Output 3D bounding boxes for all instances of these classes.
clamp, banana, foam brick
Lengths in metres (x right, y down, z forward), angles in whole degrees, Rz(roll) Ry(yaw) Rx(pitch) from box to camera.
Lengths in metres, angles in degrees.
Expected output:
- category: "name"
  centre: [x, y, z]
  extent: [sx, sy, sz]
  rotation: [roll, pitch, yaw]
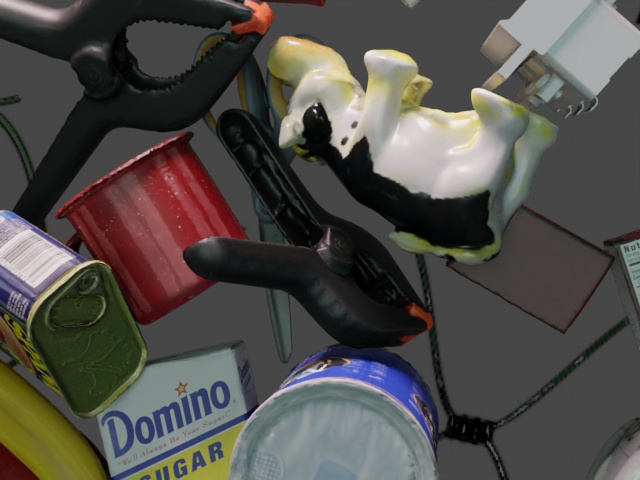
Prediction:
- category: "clamp"
  centre: [-0.124, -0.089, 0.610]
  extent: [0.210, 0.036, 0.164]
  rotation: [-7, 117, 13]
- category: "banana"
  centre: [-0.179, 0.093, 0.599]
  extent: [0.037, 0.070, 0.197]
  rotation: [-46, 113, -11]
- category: "foam brick"
  centre: [0.118, 0.011, 0.610]
  extent: [0.078, 0.053, 0.051]
  rotation: [30, 95, 6]
- category: "clamp"
  centre: [-0.004, 0.001, 0.604]
  extent: [0.039, 0.171, 0.120]
  rotation: [-27, 45, 37]

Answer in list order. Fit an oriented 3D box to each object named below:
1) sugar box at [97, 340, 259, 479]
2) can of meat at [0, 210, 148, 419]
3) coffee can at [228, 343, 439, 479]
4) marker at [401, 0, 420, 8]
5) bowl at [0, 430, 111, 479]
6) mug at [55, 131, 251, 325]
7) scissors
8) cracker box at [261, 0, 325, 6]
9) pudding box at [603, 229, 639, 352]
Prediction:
- category: "sugar box"
  centre: [-0.072, 0.156, 0.642]
  extent: [0.093, 0.048, 0.176]
  rotation: [-14, 92, 7]
- category: "can of meat"
  centre: [-0.154, 0.039, 0.599]
  extent: [0.084, 0.102, 0.057]
  rotation: [29, 60, 32]
- category: "coffee can"
  centre: [0.014, 0.115, 0.582]
  extent: [0.103, 0.140, 0.103]
  rotation: [0, 92, 7]
- category: "marker"
  centre: [0.090, -0.185, 0.623]
  extent: [0.121, 0.020, 0.020]
  rotation: [-45, 87, 6]
- category: "bowl"
  centre: [-0.203, 0.184, 0.654]
  extent: [0.162, 0.055, 0.162]
  rotation: [0, 92, 7]
- category: "mug"
  centre: [-0.101, 0.001, 0.622]
  extent: [0.117, 0.093, 0.081]
  rotation: [-31, 93, 23]
- category: "scissors"
  centre: [-0.015, -0.035, 0.642]
  extent: [0.096, 0.016, 0.202]
  rotation: [-21, 90, 7]
- category: "cracker box"
  centre: [-0.098, -0.227, 0.616]
  extent: [0.214, 0.072, 0.164]
  rotation: [5, 94, 7]
- category: "pudding box"
  centre: [0.223, 0.039, 0.606]
  extent: [0.090, 0.039, 0.113]
  rotation: [-18, 88, 6]
